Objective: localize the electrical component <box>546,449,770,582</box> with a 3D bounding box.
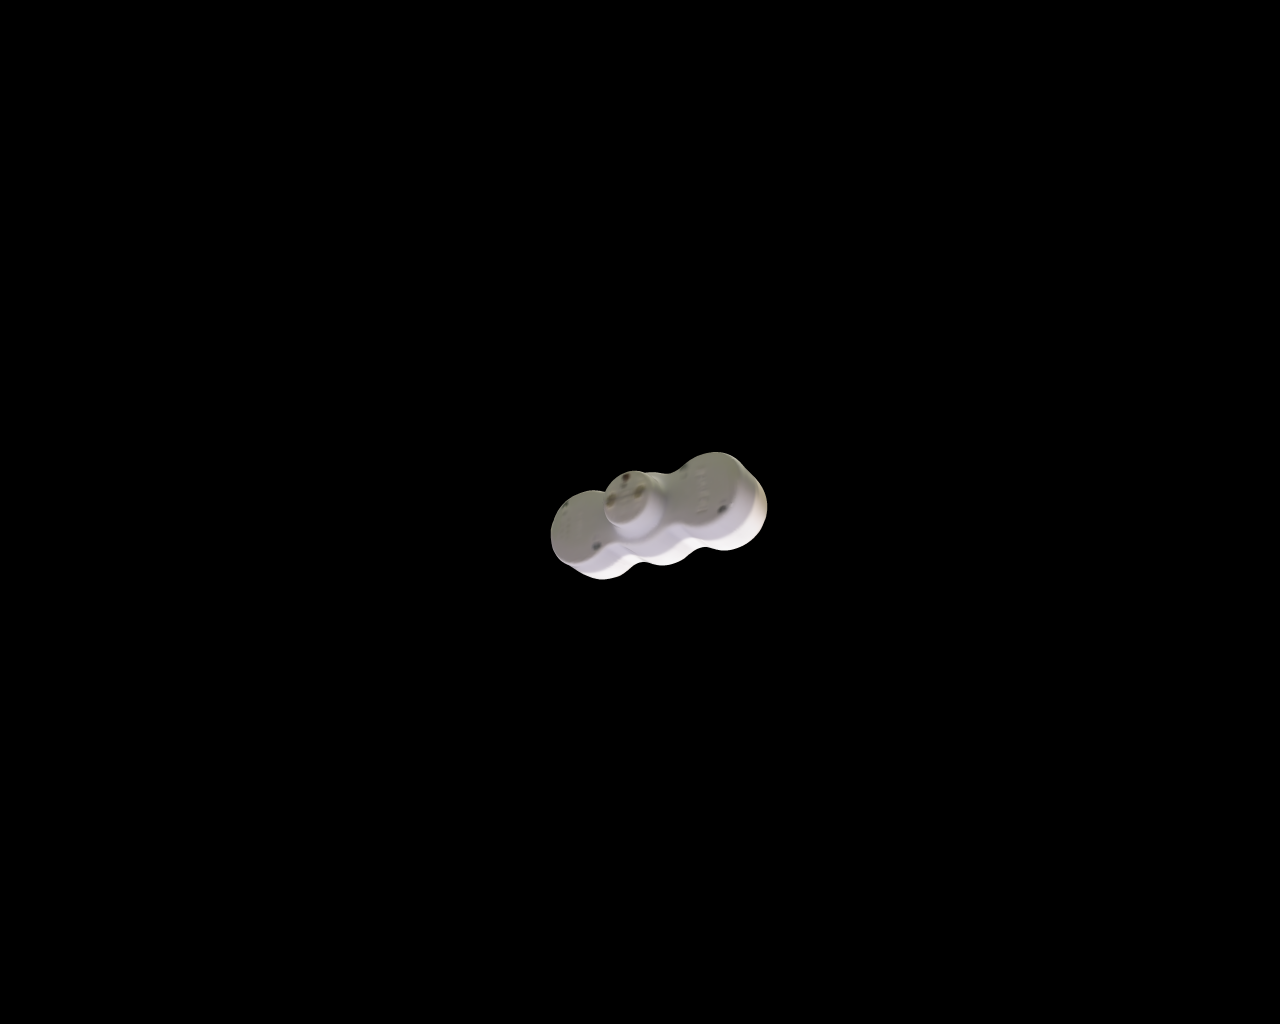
[{"bbox_3d":[0.001,-0.003,0.650,0.138,0.052,0.073,-15,-32,27],"label":"electrical component"}]
